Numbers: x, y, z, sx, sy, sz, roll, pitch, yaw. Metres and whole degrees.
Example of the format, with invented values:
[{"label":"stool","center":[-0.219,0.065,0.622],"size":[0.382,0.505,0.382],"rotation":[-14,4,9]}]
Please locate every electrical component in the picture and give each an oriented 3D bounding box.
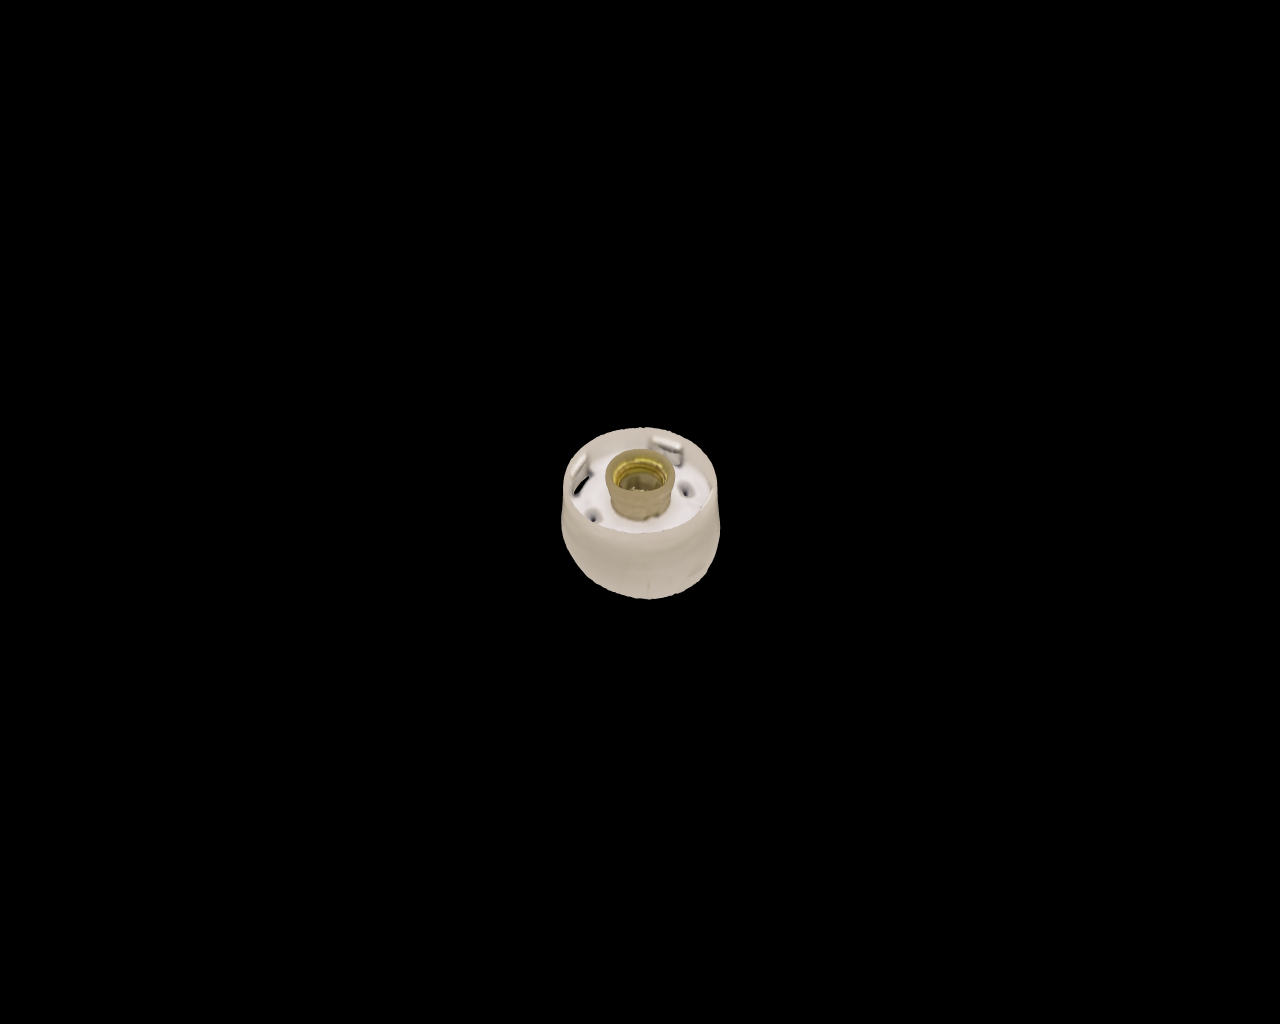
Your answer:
[{"label":"electrical component","center":[0.001,-0.003,0.650],"size":[0.099,0.099,0.064],"rotation":[0,-42,0]}]
